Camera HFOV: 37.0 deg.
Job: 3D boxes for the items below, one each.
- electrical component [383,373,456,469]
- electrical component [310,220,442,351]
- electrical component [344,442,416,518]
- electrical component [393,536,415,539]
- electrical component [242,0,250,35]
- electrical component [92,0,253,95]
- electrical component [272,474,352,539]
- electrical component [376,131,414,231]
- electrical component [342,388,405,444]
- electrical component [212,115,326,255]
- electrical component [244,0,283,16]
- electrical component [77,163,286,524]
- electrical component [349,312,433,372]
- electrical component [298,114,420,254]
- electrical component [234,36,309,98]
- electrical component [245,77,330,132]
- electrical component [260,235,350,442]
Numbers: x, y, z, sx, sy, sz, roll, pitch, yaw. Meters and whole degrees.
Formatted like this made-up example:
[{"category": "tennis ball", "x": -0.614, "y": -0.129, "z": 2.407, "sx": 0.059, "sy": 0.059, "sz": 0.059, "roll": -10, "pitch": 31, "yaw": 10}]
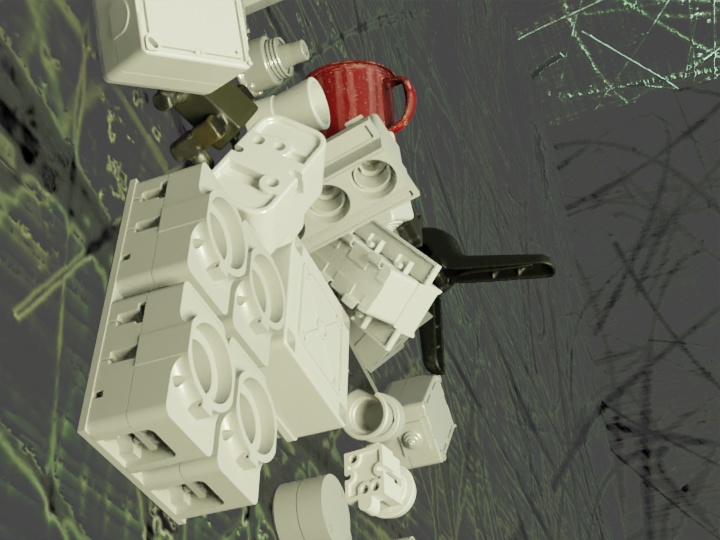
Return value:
[{"category": "electrical component", "x": 0.047, "y": 0.145, "z": 1.010, "sx": 0.096, "sy": 0.061, "sz": 0.061, "roll": -52, "pitch": 125, "yaw": -69}, {"category": "electrical component", "x": 0.000, "y": 0.000, "z": 0.875, "sx": 0.063, "sy": 0.078, "sz": 0.121, "roll": 25, "pitch": 9, "yaw": -43}, {"category": "electrical component", "x": 0.017, "y": 0.181, "z": 0.911, "sx": 0.055, "sy": 0.048, "sz": 0.066, "roll": 45, "pitch": 33, "yaw": -46}, {"category": "electrical component", "x": 0.022, "y": 0.272, "z": 0.827, "sx": 0.113, "sy": 0.057, "sz": 0.078, "roll": -83, "pitch": 152, "yaw": -52}, {"category": "electrical component", "x": -0.122, "y": -0.198, "z": 0.758, "sx": 0.096, "sy": 0.061, "sz": 0.061, "roll": 37, "pitch": 42, "yaw": -62}, {"category": "electrical component", "x": -0.117, "y": -0.151, "z": 0.688, "sx": 0.096, "sy": 0.061, "sz": 0.061, "roll": 0, "pitch": 76, "yaw": -43}, {"category": "electrical component", "x": -0.009, "y": 0.211, "z": 0.750, "sx": 0.052, "sy": 0.074, "sz": 0.138, "roll": 13, "pitch": 64, "yaw": -71}, {"category": "electrical component", "x": -0.006, "y": -0.075, "z": 0.968, "sx": 0.048, "sy": 0.100, "sz": 0.099, "roll": -5, "pitch": 80, "yaw": -60}, {"category": "electrical component", "x": 0.012, "y": 0.128, "z": 0.939, "sx": 0.055, "sy": 0.045, "sz": 0.045, "roll": 33, "pitch": 45, "yaw": -66}, {"category": "electrical component", "x": -0.066, "y": -0.055, "z": 0.752, "sx": 0.095, "sy": 0.054, "sz": 0.059, "roll": -54, "pitch": 162, "yaw": -38}, {"category": "electrical component", "x": -0.074, "y": -0.249, "z": 0.871, "sx": 0.078, "sy": 0.113, "sz": 0.057, "roll": -49, "pitch": 120, "yaw": -70}, {"category": "electrical component", "x": -0.097, "y": 0.038, "z": 0.639, "sx": 0.105, "sy": 0.060, "sz": 0.186, "roll": 58, "pitch": 23, "yaw": -44}, {"category": "electrical component", "x": 0.018, "y": 0.045, "z": 0.983, "sx": 0.063, "sy": 0.078, "sz": 0.121, "roll": 44, "pitch": 15, "yaw": 7}, {"category": "electrical component", "x": -0.027, "y": -0.067, "z": 0.837, "sx": 0.078, "sy": 0.121, "sz": 0.063, "roll": 53, "pitch": 18, "yaw": -33}, {"category": "electrical component", "x": -0.074, "y": -0.174, "z": 0.894, "sx": 0.048, "sy": 0.062, "sz": 0.048, "roll": -15, "pitch": 90, "yaw": -73}, {"category": "electrical component", "x": -0.063, "y": -0.128, "z": 0.884, "sx": 0.044, "sy": 0.065, "sz": 0.044, "roll": -15, "pitch": 90, "yaw": -74}, {"category": "electrical component", "x": -0.052, "y": 0.049, "z": 0.780, "sx": 0.108, "sy": 0.056, "sz": 0.108, "roll": -89, "pitch": 157, "yaw": -43}]
